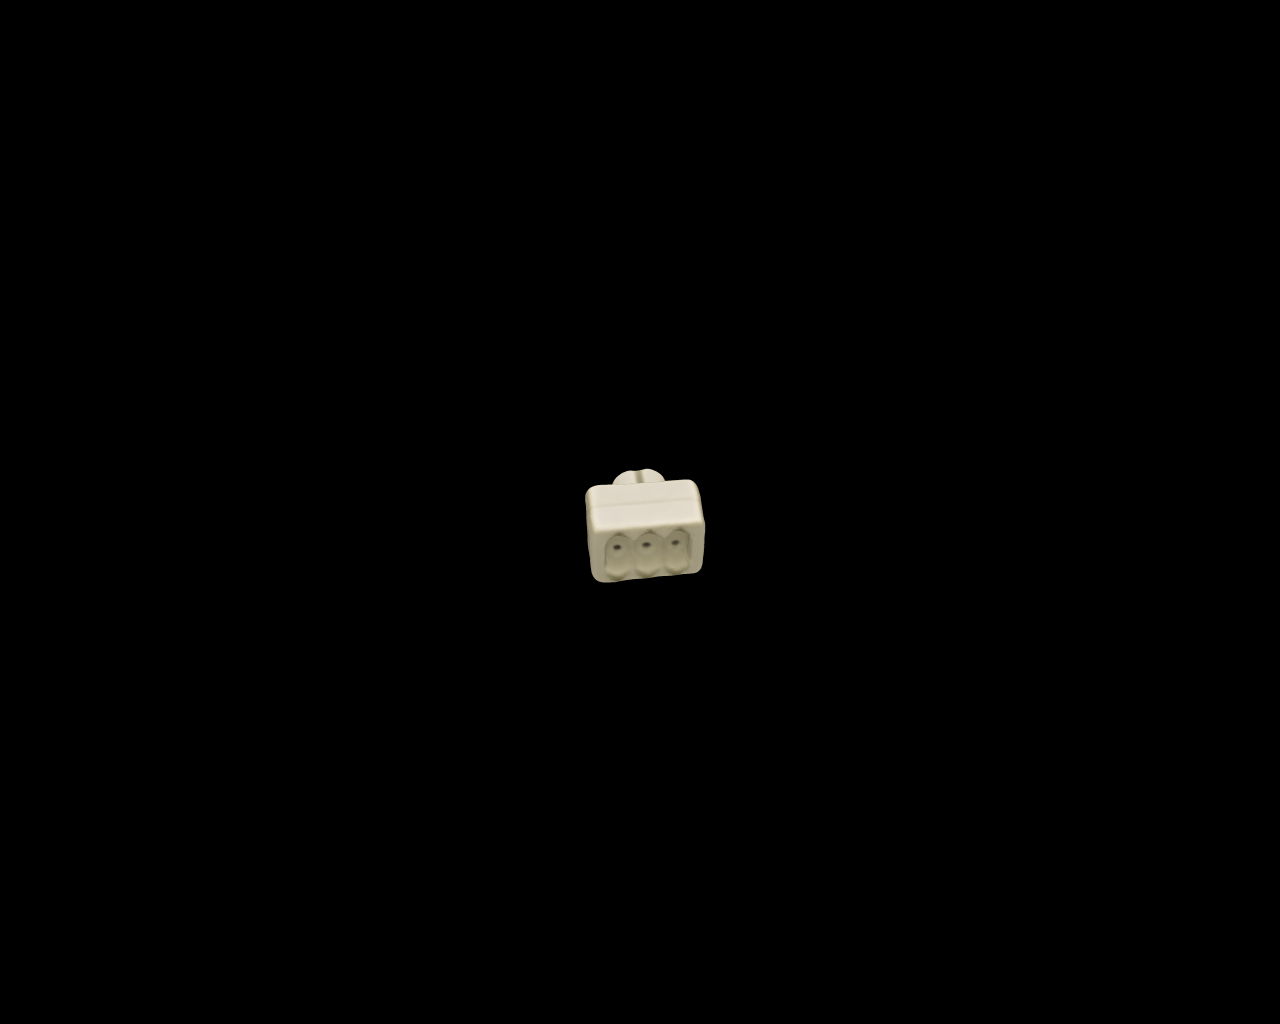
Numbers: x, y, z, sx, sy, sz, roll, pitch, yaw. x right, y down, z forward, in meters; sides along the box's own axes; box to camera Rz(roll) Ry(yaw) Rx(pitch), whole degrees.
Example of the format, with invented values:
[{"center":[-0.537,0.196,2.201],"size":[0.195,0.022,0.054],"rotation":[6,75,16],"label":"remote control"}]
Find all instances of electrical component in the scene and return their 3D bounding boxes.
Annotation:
[{"center":[0.001,-0.003,0.650],"size":[0.066,0.077,0.047],"rotation":[-4,-43,-4],"label":"electrical component"}]
